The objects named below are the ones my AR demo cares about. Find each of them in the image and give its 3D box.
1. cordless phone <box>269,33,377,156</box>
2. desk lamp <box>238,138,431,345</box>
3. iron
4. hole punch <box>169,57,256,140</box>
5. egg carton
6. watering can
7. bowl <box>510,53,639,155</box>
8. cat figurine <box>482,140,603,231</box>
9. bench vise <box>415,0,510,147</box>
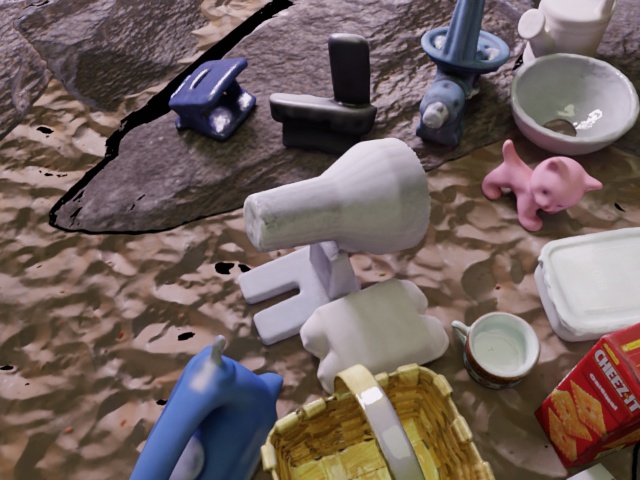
[{"bbox_3d":[0.003,-0.206,0.761,0.147,0.185,0.094,6,59,7],"label":"cordless phone"},{"bbox_3d":[0.006,0.002,0.616,0.203,0.214,0.117,-23,60,-10],"label":"desk lamp"},{"bbox_3d":[-0.135,0.214,0.537,0.118,0.141,0.258,20,62,15],"label":"iron"},{"bbox_3d":[-0.161,-0.214,0.829,0.101,0.091,0.109,23,62,16],"label":"hole punch"},{"bbox_3d":[0.059,0.107,0.634,0.150,0.069,0.107,-22,60,-10],"label":"egg carton"},{"bbox_3d":[0.356,-0.321,0.806,0.100,0.194,0.173,31,65,20],"label":"watering can"},{"bbox_3d":[0.338,-0.174,0.787,0.167,0.075,0.167,-1,59,2],"label":"bowl"},{"bbox_3d":[0.272,-0.076,0.706,0.067,0.118,0.127,-37,64,-18],"label":"cat figurine"},{"bbox_3d":[0.195,-0.243,0.752,0.121,0.220,0.207,4,59,6],"label":"bench vise"}]
